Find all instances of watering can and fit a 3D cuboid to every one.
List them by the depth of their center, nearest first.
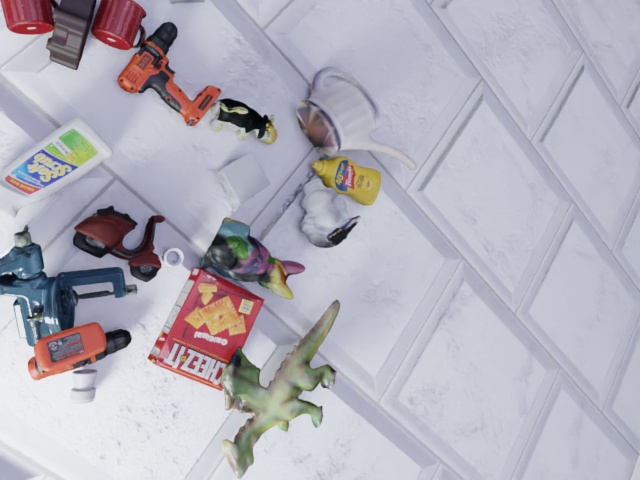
[{"bbox_3d":[0.083,-0.280,1.287,0.227,0.102,0.349,-34,85,-28],"label":"watering can"}]

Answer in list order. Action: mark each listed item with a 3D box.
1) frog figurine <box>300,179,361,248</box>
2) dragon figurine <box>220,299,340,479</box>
[{"bbox_3d":[0.004,-0.063,1.261,0.139,0.120,0.161,-37,69,-17],"label":"frog figurine"},{"bbox_3d":[-0.098,0.300,1.121,0.240,0.122,0.415,26,74,-37],"label":"dragon figurine"}]
